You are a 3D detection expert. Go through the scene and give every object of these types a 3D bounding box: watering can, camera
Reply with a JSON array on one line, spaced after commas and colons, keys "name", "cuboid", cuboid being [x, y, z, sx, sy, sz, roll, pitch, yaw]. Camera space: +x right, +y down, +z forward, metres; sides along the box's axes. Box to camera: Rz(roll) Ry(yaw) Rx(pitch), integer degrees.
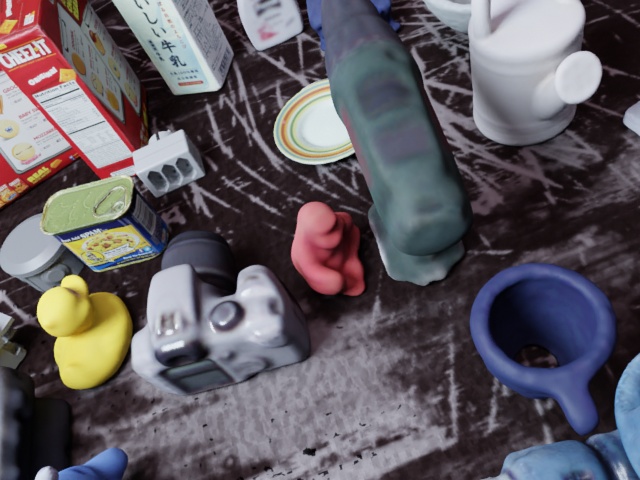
[{"name": "watering can", "cuboid": [0.189, -0.182, 0.514, 0.101, 0.194, 0.172, -40, 54, -10]}, {"name": "camera", "cuboid": [-0.096, 0.050, 0.510, 0.143, 0.101, 0.136, -17, 53, 7]}]

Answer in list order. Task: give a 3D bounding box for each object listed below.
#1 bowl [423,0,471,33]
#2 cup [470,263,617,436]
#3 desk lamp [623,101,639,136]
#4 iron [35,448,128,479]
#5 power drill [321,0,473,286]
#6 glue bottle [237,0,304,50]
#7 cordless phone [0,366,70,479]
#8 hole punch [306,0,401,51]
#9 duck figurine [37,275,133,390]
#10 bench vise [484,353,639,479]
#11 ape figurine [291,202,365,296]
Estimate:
[{"name": "bowl", "cuboid": [0.197, -0.292, 0.661, 0.167, 0.075, 0.167, -9, 55, 13]}, {"name": "cup", "cuboid": [0.160, 0.087, 0.403, 0.091, 0.095, 0.117, -19, 53, 6]}, {"name": "desk lamp", "cuboid": [0.342, -0.126, 0.412, 0.118, 0.214, 0.202, -33, 53, -5]}, {"name": "iron", "cuboid": [-0.223, 0.263, 0.382, 0.118, 0.142, 0.258, 30, 70, 32]}, {"name": "power drill", "cuboid": [0.061, -0.065, 0.468, 0.075, 0.209, 0.229, -21, 53, 5]}, {"name": "glue bottle", "cuboid": [-0.079, -0.325, 0.715, 0.078, 0.173, 0.037, -27, 53, 0]}, {"name": "cordless phone", "cuboid": [-0.288, 0.160, 0.447, 0.094, 0.185, 0.147, -26, 53, 0]}, {"name": "hole punch", "cuboid": [0.037, -0.304, 0.713, 0.108, 0.091, 0.101, -11, 54, 11]}, {"name": "duck figurine", "cuboid": [-0.231, 0.083, 0.543, 0.077, 0.086, 0.104, -13, 54, 10]}, {"name": "bench vise", "cuboid": [0.187, 0.118, 0.293, 0.207, 0.220, 0.121, -32, 53, -4]}, {"name": "ape figurine", "cuboid": [0.005, 0.002, 0.515, 0.076, 0.092, 0.078, 22, 66, 30]}]
